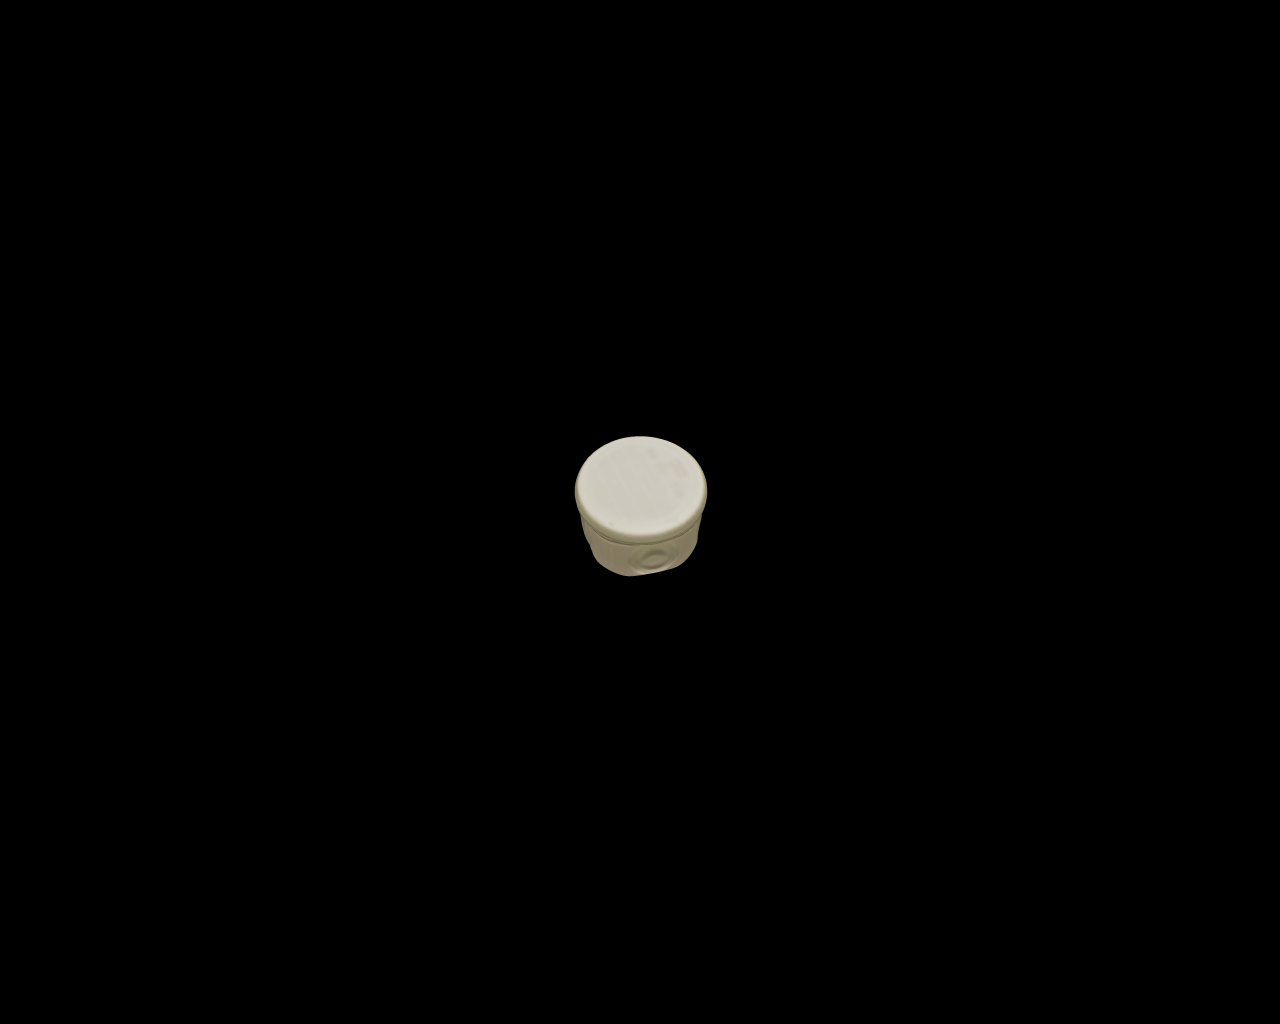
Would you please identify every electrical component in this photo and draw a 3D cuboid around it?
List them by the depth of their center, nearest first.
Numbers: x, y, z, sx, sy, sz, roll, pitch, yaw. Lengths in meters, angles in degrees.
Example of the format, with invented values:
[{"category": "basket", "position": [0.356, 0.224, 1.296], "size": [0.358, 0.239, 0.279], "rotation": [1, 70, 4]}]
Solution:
[{"category": "electrical component", "position": [0.001, -0.003, 0.650], "size": [0.080, 0.080, 0.050], "rotation": [0, -37, 0]}]
